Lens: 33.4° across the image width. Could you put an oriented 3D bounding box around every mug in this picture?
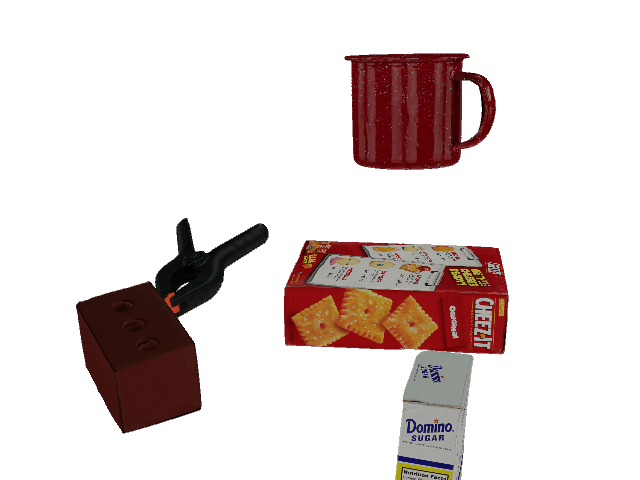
[{"bbox_3d":[0.075,-0.097,0.793,0.117,0.081,0.093,5,13,30],"label":"mug"}]

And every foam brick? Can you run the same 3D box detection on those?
[{"bbox_3d":[-0.114,0.072,0.666,0.052,0.051,0.078,-16,36,-24],"label":"foam brick"}]

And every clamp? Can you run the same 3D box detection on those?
[{"bbox_3d":[-0.132,0.028,1.245,0.120,0.039,0.171,-6,38,19],"label":"clamp"}]

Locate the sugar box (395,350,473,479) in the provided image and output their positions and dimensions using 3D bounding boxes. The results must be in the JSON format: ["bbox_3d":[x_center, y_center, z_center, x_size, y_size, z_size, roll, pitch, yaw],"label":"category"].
[{"bbox_3d":[0.073,0.173,0.735,0.048,0.176,0.093,5,16,11],"label":"sugar box"}]

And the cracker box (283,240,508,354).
[{"bbox_3d":[0.078,0.056,1.093,0.214,0.072,0.164,2,16,6],"label":"cracker box"}]
